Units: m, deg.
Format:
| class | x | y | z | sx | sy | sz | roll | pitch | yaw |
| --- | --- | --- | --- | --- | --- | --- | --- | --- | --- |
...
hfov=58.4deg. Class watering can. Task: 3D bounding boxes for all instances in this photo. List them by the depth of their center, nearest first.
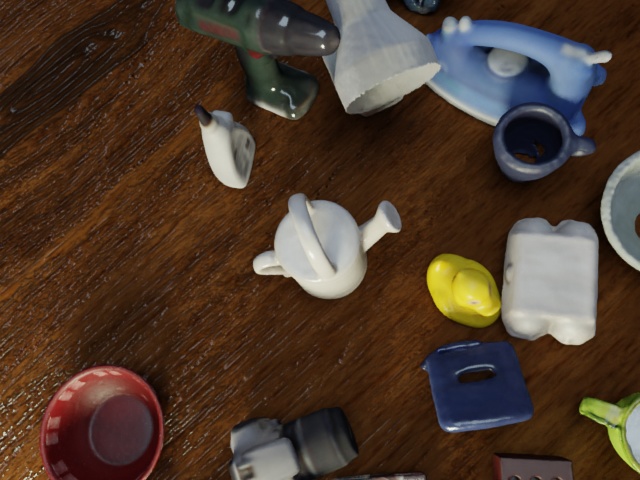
| class | x | y | z | sx | sy | sz | roll | pitch | yaw |
| --- | --- | --- | --- | --- | --- | --- | --- | --- | --- |
| watering can | 0.005 | 0.000 | 0.668 | 0.173 | 0.194 | 0.100 | -39 | 73 | -3 |

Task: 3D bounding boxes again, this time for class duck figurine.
| class | x | y | z | sx | sy | sz | roll | pitch | yaw |
| --- | --- | --- | --- | --- | --- | --- | --- | --- | --- |
| duck figurine | 0.175 | 0.056 | 0.685 | 0.077 | 0.086 | 0.104 | -42 | 74 | -4 |

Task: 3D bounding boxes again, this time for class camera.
| class | x | y | z | sx | sy | sz | roll | pitch | yaw |
| --- | --- | --- | --- | --- | --- | --- | --- | --- | --- |
| camera | -0.023 | 0.260 | 0.653 | 0.137 | 0.101 | 0.143 | -23 | 73 | 2 |

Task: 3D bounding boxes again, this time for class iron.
| class | x | y | z | sx | sy | sz | roll | pitch | yaw |
| --- | --- | --- | --- | --- | --- | --- | --- | --- | --- |
| iron | 0.229 | -0.229 | 0.722 | 0.257 | 0.141 | 0.119 | 22 | 80 | 13 |

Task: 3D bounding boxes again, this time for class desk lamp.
| class | x | y | z | sx | sy | sz | roll | pitch | yaw |
| --- | --- | --- | --- | --- | --- | --- | --- | --- | --- |
| desk lamp | 0.057 | -0.236 | 0.712 | 0.118 | 0.214 | 0.203 | -24 | 73 | 2 |

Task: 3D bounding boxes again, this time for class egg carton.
| class | x | y | z | sx | sy | sz | roll | pitch | yaw |
| --- | --- | --- | --- | --- | --- | --- | --- | --- | --- |
| egg carton | 0.273 | 0.047 | 0.682 | 0.107 | 0.069 | 0.150 | 5 | 76 | 10 |

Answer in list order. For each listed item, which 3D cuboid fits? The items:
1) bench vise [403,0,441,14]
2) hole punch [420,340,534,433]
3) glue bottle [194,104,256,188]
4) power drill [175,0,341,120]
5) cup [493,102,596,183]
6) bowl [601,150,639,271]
| class | x | y | z | sx | sy | sz | roll | pitch | yaw |
| --- | --- | --- | --- | --- | --- | --- | --- | --- | --- |
| bench vise | 0.097 | -0.408 | 0.747 | 0.207 | 0.220 | 0.121 | 0 | 76 | 9 |
| hole punch | 0.176 | 0.165 | 0.654 | 0.108 | 0.091 | 0.101 | -11 | 74 | 5 |
| glue bottle | -0.125 | -0.129 | 0.731 | 0.037 | 0.173 | 0.078 | 10 | 77 | 11 |
| power drill | -0.065 | -0.241 | 0.733 | 0.229 | 0.208 | 0.076 | 25 | 80 | 14 |
| cup | 0.269 | -0.109 | 0.709 | 0.117 | 0.095 | 0.092 | 7 | 77 | 10 |
| bowl | 0.412 | -0.025 | 0.677 | 0.167 | 0.075 | 0.167 | -2 | 75 | 8 |
